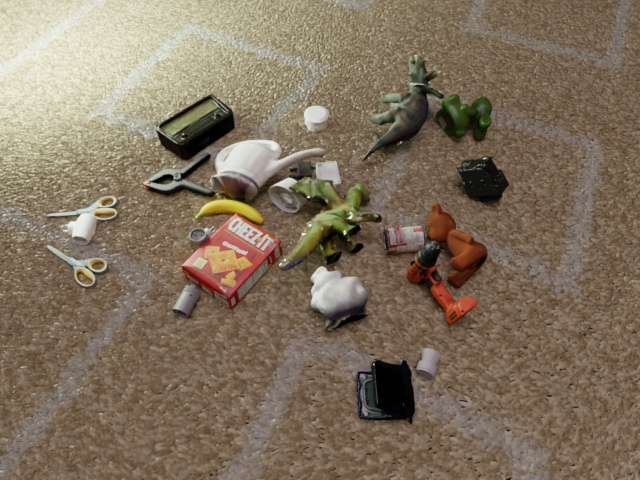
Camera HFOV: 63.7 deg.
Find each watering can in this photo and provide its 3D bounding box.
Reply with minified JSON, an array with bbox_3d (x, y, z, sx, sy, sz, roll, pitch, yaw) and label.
[{"bbox_3d":[-0.174,-0.214,1.509,0.348,0.101,0.229,8,52,26],"label":"watering can"}]

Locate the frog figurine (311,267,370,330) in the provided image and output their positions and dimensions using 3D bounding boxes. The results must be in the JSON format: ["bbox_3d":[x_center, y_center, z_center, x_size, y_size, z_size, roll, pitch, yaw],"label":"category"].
[{"bbox_3d":[0.040,0.128,1.273,0.137,0.121,0.162,-27,68,5],"label":"frog figurine"}]

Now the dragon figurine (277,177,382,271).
[{"bbox_3d":[0.004,-0.070,1.384,0.414,0.119,0.246,-19,56,-36],"label":"dragon figurine"}]
